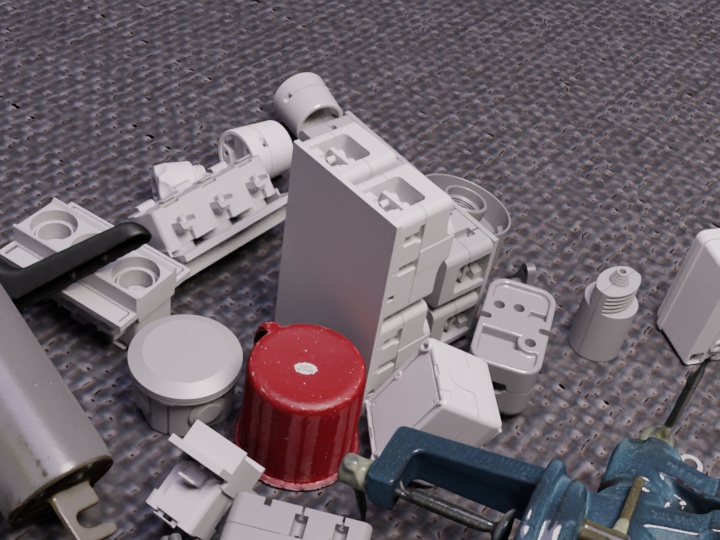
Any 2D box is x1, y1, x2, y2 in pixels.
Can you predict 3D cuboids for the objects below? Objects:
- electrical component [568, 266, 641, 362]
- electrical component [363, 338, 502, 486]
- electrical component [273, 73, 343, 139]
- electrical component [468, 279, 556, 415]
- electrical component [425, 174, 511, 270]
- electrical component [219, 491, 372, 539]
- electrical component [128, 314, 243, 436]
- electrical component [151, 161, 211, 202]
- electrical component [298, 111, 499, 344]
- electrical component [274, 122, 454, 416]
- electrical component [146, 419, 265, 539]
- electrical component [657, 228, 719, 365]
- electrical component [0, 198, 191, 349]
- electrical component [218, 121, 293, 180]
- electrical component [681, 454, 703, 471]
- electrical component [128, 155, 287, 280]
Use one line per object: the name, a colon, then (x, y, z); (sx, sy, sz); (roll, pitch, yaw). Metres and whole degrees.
electrical component: (0.199, 0.030, 0.861); (0.043, 0.081, 0.043); (6, 43, -5)
electrical component: (0.048, 0.105, 0.753); (0.061, 0.096, 0.061); (24, 36, -27)
electrical component: (-0.049, -0.153, 1.031); (0.055, 0.055, 0.047); (-16, 52, -26)
electrical component: (0.112, 0.061, 0.826); (0.054, 0.059, 0.095); (17, 43, 7)
electrical component: (0.080, -0.037, 0.941); (0.099, 0.064, 0.099); (16, 34, -11)
electrical component: (-0.044, 0.184, 0.670); (0.089, 0.050, 0.055); (13, 42, 3)
electrical component: (-0.126, 0.075, 0.772); (0.080, 0.051, 0.080); (6, 43, -5)
electrical component: (-0.148, -0.073, 0.933); (0.062, 0.043, 0.043); (-8, 46, -22)
electrical component: (0.017, -0.030, 0.872); (0.060, 0.105, 0.186); (-24, 52, -31)
electrical component: (0.000, 0.000, 0.777); (0.060, 0.186, 0.105); (-26, 54, -33)
electrical component: (-0.101, 0.138, 0.693); (0.042, 0.081, 0.063); (29, 75, 22)
electrical component: (0.314, 0.018, 0.876); (0.109, 0.108, 0.056); (-7, 48, -18)
electrical component: (-0.203, 0.005, 0.823); (0.121, 0.063, 0.079); (28, 45, 19)
electrical component: (-0.093, -0.105, 0.971); (0.047, 0.055, 0.055); (-25, 53, -37)
electrical component: (0.219, 0.153, 0.746); (0.043, 0.062, 0.043); (6, 43, -5)
electrical component: (-0.124, -0.045, 0.883); (0.079, 0.063, 0.121); (-6, 22, 48)
